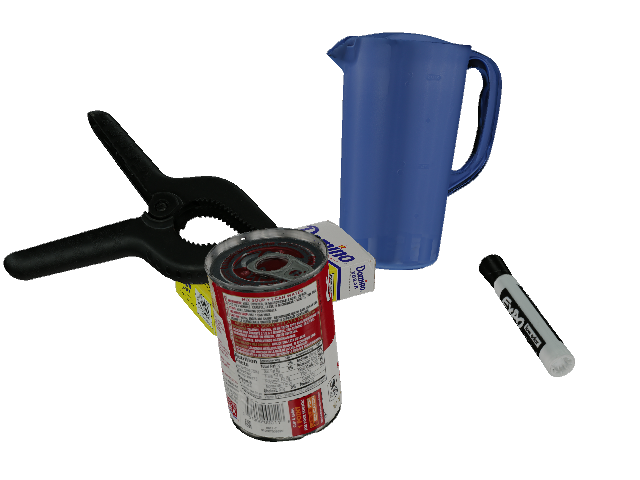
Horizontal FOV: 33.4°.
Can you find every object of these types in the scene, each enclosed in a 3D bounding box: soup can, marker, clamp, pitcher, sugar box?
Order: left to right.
[{"bbox_3d":[-0.125,-0.026,0.842,0.210,0.164,0.036,9,-31,7],"label":"clamp"},{"bbox_3d":[-0.044,0.033,1.042,0.176,0.048,0.093,-17,35,-25],"label":"sugar box"},{"bbox_3d":[-0.025,0.053,0.599,0.068,0.102,0.068,-5,27,2],"label":"soup can"},{"bbox_3d":[0.092,-0.096,1.131,0.149,0.243,0.144,11,14,32],"label":"pitcher"},{"bbox_3d":[0.138,0.047,0.726,0.020,0.020,0.121,0,33,-18],"label":"marker"}]
